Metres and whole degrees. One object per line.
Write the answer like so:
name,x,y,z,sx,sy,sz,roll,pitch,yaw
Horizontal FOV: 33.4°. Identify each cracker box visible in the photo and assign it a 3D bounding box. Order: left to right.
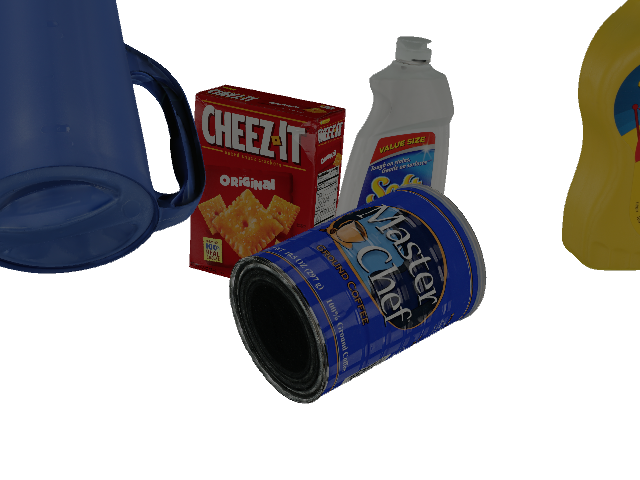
cracker box,-0.065,-0.056,1.218,0.164,0.214,0.072,15,23,26

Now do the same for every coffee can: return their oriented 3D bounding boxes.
coffee can,0.025,0.033,0.713,0.140,0.103,0.103,-25,13,-31

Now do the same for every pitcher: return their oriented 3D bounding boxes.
pitcher,-0.185,-0.107,0.775,0.145,0.243,0.149,-22,-31,17

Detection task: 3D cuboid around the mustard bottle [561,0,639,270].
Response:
mustard bottle,0.194,-0.079,0.611,0.096,0.192,0.058,-8,29,-13

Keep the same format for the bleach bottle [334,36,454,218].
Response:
bleach bottle,0.061,-0.056,0.955,0.102,0.251,0.068,6,20,1
